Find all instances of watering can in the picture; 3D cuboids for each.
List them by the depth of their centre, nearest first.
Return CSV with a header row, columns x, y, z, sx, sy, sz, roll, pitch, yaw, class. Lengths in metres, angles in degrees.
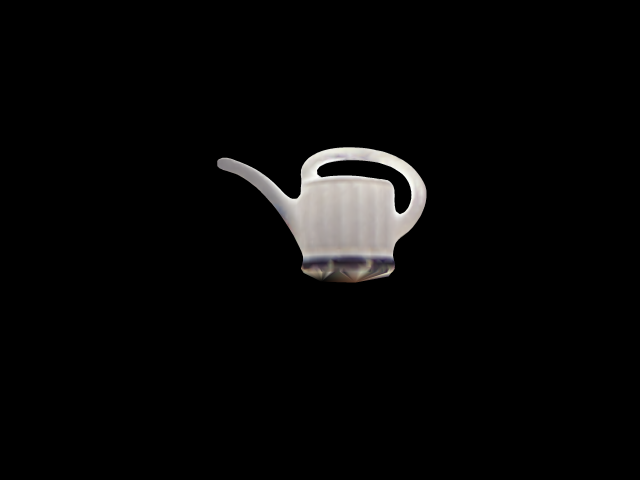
x,y,z,sx,sy,sz,roll,pitch,yaw,class
0.003,-0.043,0.850,0.348,0.226,0.103,0,-8,0,watering can
